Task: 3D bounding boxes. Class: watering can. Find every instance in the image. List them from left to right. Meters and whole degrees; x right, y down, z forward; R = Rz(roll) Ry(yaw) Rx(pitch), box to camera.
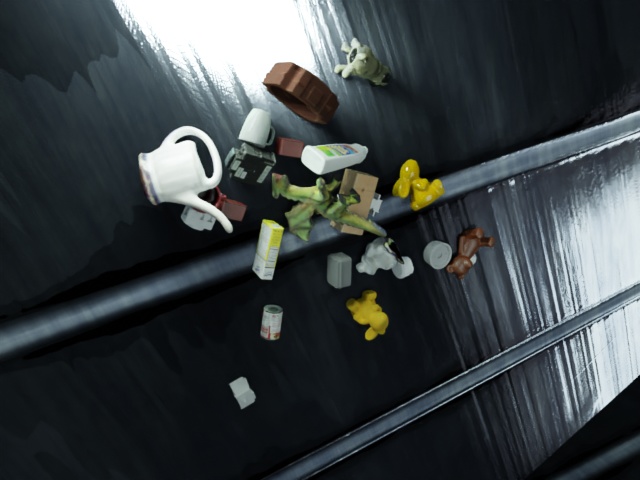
[{"bbox_3d":[-0.374,-0.155,1.420,0.225,0.102,0.352,-17,72,-5],"label":"watering can"}]

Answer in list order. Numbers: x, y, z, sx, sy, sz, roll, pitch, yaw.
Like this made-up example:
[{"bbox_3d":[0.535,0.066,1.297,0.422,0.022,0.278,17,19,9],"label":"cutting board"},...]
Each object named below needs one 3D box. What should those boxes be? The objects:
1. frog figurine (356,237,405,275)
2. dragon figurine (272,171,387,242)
[{"bbox_3d":[0.212,0.066,1.900,0.158,0.126,0.135,-31,136,26],"label":"frog figurine"},{"bbox_3d":[0.005,-0.085,1.692,0.240,0.125,0.406,-36,111,27],"label":"dragon figurine"}]
